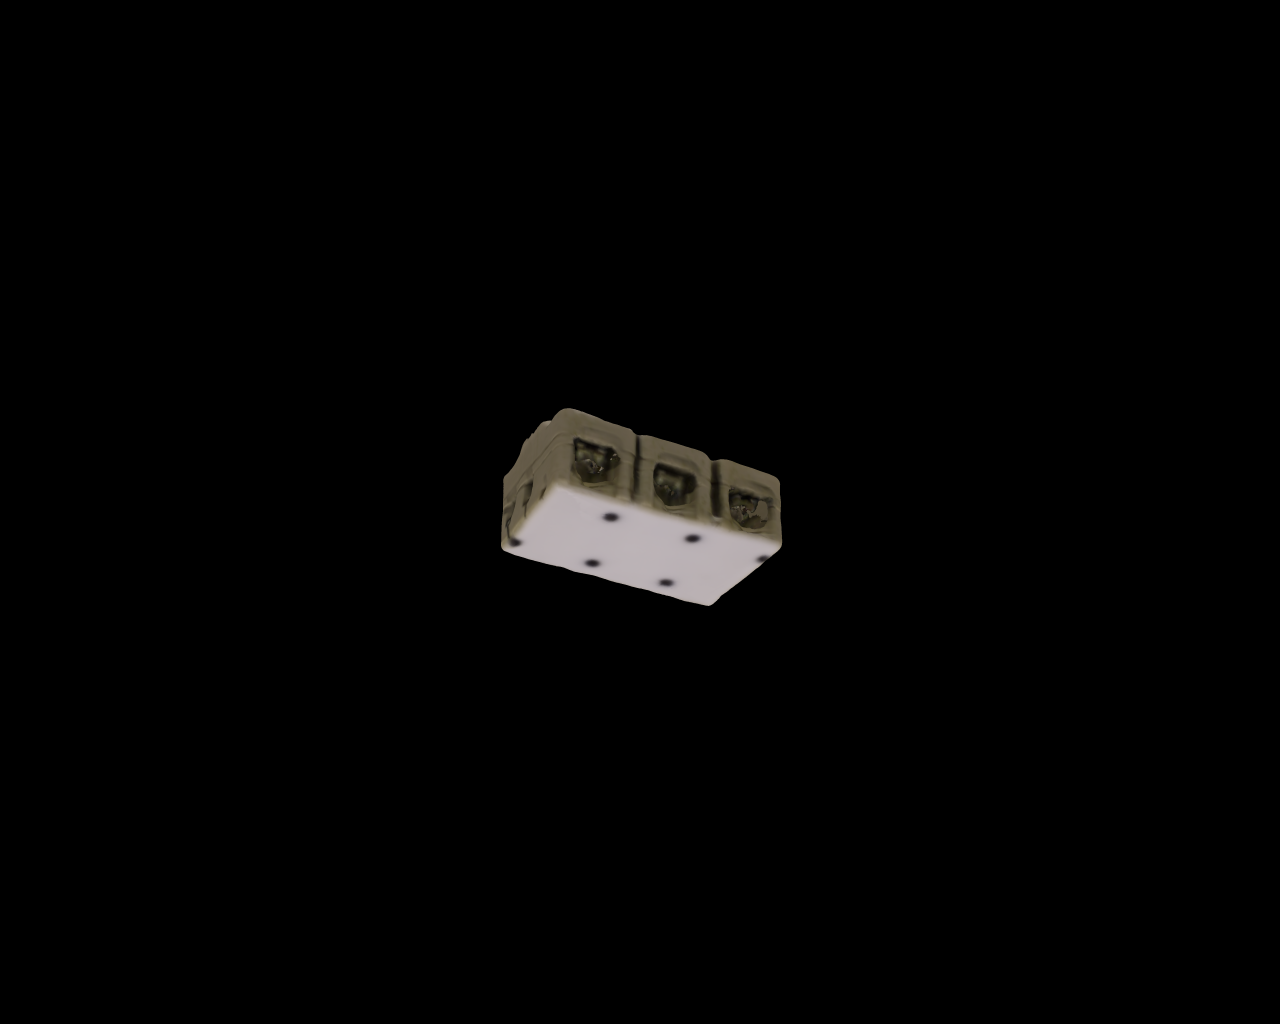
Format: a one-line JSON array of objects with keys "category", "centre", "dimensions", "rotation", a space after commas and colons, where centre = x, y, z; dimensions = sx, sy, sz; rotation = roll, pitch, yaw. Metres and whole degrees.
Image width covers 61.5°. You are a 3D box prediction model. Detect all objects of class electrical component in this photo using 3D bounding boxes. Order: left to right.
[{"category": "electrical component", "centre": [0.001, -0.003, 0.650], "dimensions": [0.150, 0.062, 0.089], "rotation": [17, -36, -24]}]
